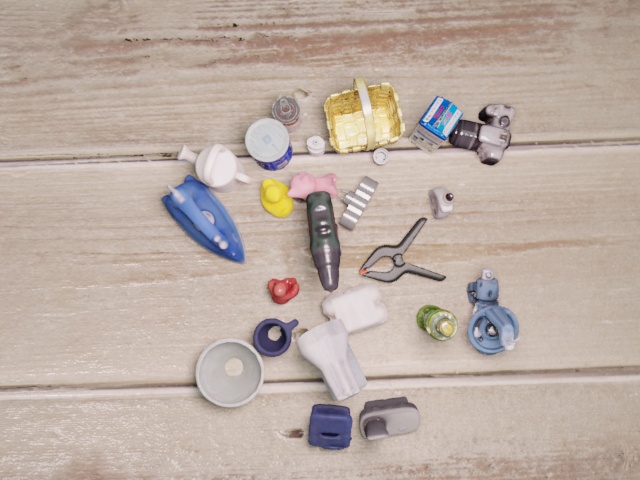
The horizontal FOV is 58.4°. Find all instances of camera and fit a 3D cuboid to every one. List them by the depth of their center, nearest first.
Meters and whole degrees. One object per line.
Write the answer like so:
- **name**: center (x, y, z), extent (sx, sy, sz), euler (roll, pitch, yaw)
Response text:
- **camera**: center (0.394, -0.269, 1.404), extent (0.137, 0.101, 0.143), euler (14, 88, 1)

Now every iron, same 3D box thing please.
- **iron**: center (-0.274, -0.040, 1.382), extent (0.118, 0.141, 0.258), euler (-43, 88, -1)

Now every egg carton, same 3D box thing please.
- **egg carton**: center (0.085, 0.171, 1.407), extent (0.150, 0.069, 0.107), euler (-20, 88, 0)

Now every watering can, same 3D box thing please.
- **watering can**: center (-0.251, -0.174, 1.360), extent (0.173, 0.194, 0.101), euler (0, 88, 1)

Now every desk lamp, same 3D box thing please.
- **desk lamp**: center (0.036, 0.283, 1.332), extent (0.118, 0.213, 0.203), euler (-27, 88, 0)

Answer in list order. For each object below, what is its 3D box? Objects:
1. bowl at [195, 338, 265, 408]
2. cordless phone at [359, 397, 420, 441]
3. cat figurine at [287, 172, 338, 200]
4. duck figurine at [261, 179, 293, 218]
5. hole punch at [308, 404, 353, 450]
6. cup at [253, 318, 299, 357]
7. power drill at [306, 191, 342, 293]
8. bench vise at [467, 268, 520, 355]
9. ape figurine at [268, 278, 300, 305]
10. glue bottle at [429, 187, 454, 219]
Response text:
- **bowl**: center (-0.214, 0.319, 1.402), extent (0.167, 0.074, 0.167), euler (0, 88, 1)
- **cordless phone**: center (0.167, 0.436, 1.339), extent (0.147, 0.185, 0.094), euler (-12, 88, 0)
- **cat figurine**: center (-0.018, -0.135, 1.394), extent (0.128, 0.117, 0.067), euler (-7, 88, 1)
- **duck figurine**: center (-0.109, -0.106, 1.410), extent (0.077, 0.086, 0.104), euler (-30, 88, 0)
- **hole punch**: center (0.027, 0.459, 1.387), extent (0.108, 0.091, 0.101), euler (4, 88, 1)
- **cup**: center (-0.101, 0.225, 1.394), extent (0.118, 0.095, 0.092), euler (-34, 88, 0)
- **power drill**: center (0.012, 0.005, 1.344), extent (0.075, 0.208, 0.230), euler (-9, 88, 1)
- **bench vise**: center (0.392, 0.176, 1.329), extent (0.121, 0.219, 0.207), euler (-22, 88, 0)
- **ape figurine**: center (-0.093, 0.121, 1.399), extent (0.078, 0.092, 0.076), euler (30, 89, 2)
- **glue bottle**: center (0.295, -0.094, 1.362), extent (0.037, 0.173, 0.078), euler (-11, 88, 1)
